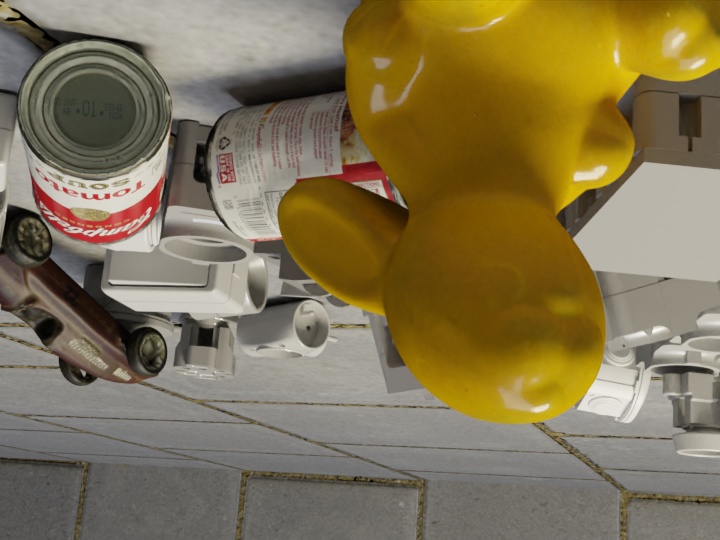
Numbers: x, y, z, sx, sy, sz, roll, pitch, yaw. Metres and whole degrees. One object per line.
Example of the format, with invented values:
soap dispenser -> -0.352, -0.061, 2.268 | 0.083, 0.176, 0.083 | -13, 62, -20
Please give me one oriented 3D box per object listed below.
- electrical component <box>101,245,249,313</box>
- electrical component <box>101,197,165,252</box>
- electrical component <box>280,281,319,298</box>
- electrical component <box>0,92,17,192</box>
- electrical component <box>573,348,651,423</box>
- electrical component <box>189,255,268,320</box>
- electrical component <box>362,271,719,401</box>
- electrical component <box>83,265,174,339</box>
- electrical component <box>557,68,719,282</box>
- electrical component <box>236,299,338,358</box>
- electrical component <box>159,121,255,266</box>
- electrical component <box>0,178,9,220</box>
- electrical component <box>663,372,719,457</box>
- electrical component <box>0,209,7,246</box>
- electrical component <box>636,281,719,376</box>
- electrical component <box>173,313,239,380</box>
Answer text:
electrical component -> -0.126, -0.009, 0.703 | 0.096, 0.061, 0.061 | 1, 164, 14
electrical component -> -0.127, -0.032, 0.653 | 0.062, 0.043, 0.043 | 4, 165, 0
electrical component -> 0.000, 0.000, 0.692 | 0.099, 0.064, 0.099 | 4, 165, 1
electrical component -> -0.213, -0.052, 0.543 | 0.066, 0.076, 0.047 | 10, 164, -17
electrical component -> 0.216, 0.088, 0.927 | 0.051, 0.080, 0.080 | 11, 165, -1
electrical component -> -0.095, 0.007, 0.769 | 0.047, 0.055, 0.055 | -3, 163, 14
electrical component -> 0.112, 0.025, 0.633 | 0.186, 0.060, 0.105 | -13, 177, -34
electrical component -> -0.191, 0.028, 0.880 | 0.080, 0.051, 0.080 | 4, 165, 1
electrical component -> 0.146, -0.047, 0.482 | 0.089, 0.061, 0.150 | 5, 165, -3
electrical component -> -0.055, 0.056, 0.954 | 0.077, 0.044, 0.079 | -11, 159, 44
electrical component -> -0.082, -0.037, 0.596 | 0.050, 0.055, 0.089 | 8, 164, -12
electrical component -> -0.239, -0.044, 0.618 | 0.057, 0.058, 0.078 | -7, 161, 45
electrical component -> 0.255, 0.107, 0.791 | 0.066, 0.055, 0.048 | 7, 165, -6
electrical component -> -0.272, -0.023, 0.693 | 0.077, 0.044, 0.079 | 9, 134, -16
electrical component -> 0.265, 0.034, 0.747 | 0.105, 0.060, 0.186 | 4, 165, 2
electrical component -> -0.141, 0.067, 0.995 | 0.058, 0.057, 0.078 | 5, 165, 0
